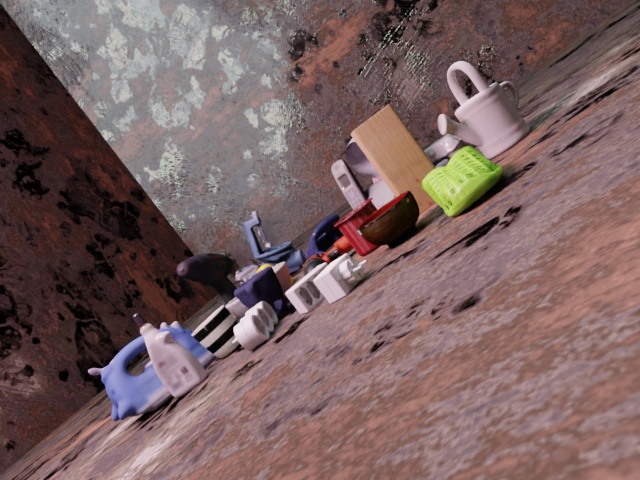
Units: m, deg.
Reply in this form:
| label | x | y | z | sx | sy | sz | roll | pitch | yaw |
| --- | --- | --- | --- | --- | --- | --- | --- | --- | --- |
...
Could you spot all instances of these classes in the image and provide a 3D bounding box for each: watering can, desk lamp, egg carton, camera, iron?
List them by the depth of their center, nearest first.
| label | x | y | z | sx | sy | sz | roll | pitch | yaw |
| --- | --- | --- | --- | --- | --- | --- | --- | --- | --- |
| watering can | 0.310 | -0.260 | 1.119 | 0.173 | 0.194 | 0.100 | -39 | 5 | -32 |
| iron | -0.330 | 0.247 | 1.167 | 0.259 | 0.141 | 0.118 | -40 | 5 | -34 |
| desk lamp | 0.190 | -0.212 | 1.456 | 0.204 | 0.213 | 0.117 | -40 | 5 | -35 |
| egg carton | 0.337 | -0.239 | 1.541 | 0.107 | 0.069 | 0.150 | -39 | 5 | -32 |
| camera | -0.200 | 0.140 | 1.578 | 0.137 | 0.101 | 0.143 | -38 | 4 | -14 |

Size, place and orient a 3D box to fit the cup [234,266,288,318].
| label | x | y | z | sx | sy | sz | roll | pitch | yaw |
| --- | --- | --- | --- | --- | --- | --- | --- | --- | --- |
| cup | -0.107 | 0.114 | 1.116 | 0.091 | 0.095 | 0.118 | -37 | 4 | 3 |

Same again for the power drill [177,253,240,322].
| label | x | y | z | sx | sy | sz | roll | pitch | yaw |
| --- | --- | --- | --- | --- | --- | --- | --- | --- | --- |
| power drill | -0.234 | 0.117 | 1.366 | 0.075 | 0.208 | 0.230 | -36 | 4 | 10 |

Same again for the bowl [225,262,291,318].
| label | x | y | z | sx | sy | sz | roll | pitch | yaw |
| --- | --- | --- | --- | --- | --- | --- | --- | --- | --- |
| bowl | -0.123 | 0.125 | 1.270 | 0.167 | 0.075 | 0.167 | -37 | 4 | 3 |

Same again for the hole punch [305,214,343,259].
| label | x | y | z | sx | sy | sz | roll | pitch | yaw |
| --- | --- | --- | --- | --- | --- | --- | --- | --- | --- |
| hole punch | 0.013 | 0.005 | 1.373 | 0.109 | 0.091 | 0.101 | -40 | 5 | -40 |

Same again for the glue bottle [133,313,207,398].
| label | x | y | z | sx | sy | sz | roll | pitch | yaw |
| --- | --- | --- | --- | --- | --- | --- | --- | --- | --- |
| glue bottle | -0.287 | 0.205 | 1.056 | 0.078 | 0.173 | 0.037 | -35 | 5 | 17 |

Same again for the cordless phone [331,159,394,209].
| label | x | y | z | sx | sy | sz | roll | pitch | yaw |
| --- | --- | --- | --- | --- | --- | --- | --- | --- | --- |
| cordless phone | 0.110 | -0.128 | 1.381 | 0.147 | 0.185 | 0.094 | -33 | 6 | 43 |

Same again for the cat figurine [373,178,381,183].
| label | x | y | z | sx | sy | sz | roll | pitch | yaw |
| --- | --- | --- | --- | --- | --- | --- | --- | --- | --- |
| cat figurine | 0.185 | -0.162 | 1.624 | 0.067 | 0.118 | 0.128 | -35 | 4 | 21 |

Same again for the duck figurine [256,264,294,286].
| label | x | y | z | sx | sy | sz | roll | pitch | yaw |
| --- | --- | --- | --- | --- | --- | --- | --- | --- | --- |
| duck figurine | -0.130 | 0.106 | 1.483 | 0.104 | 0.086 | 0.077 | -36 | 4 | 13 |

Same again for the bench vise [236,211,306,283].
| label | x | y | z | sx | sy | sz | roll | pitch | yaw |
| --- | --- | --- | --- | --- | --- | --- | --- | --- | --- |
| bench vise | -0.178 | 0.039 | 1.693 | 0.207 | 0.220 | 0.121 | -37 | 4 | -8 |
